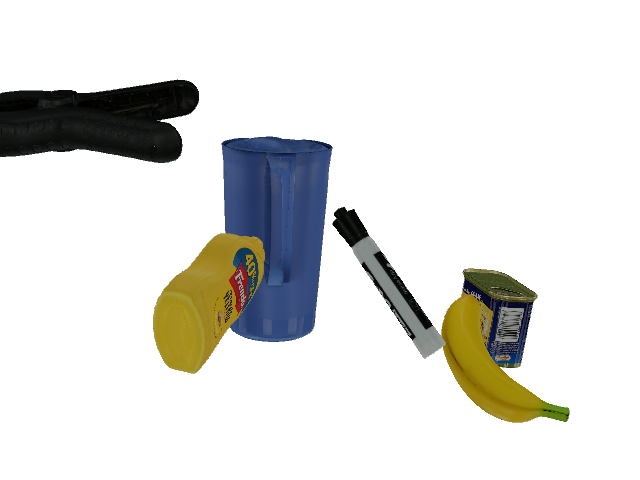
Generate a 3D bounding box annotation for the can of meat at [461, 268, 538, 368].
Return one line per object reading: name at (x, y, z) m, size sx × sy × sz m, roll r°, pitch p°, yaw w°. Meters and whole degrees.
can of meat at (0.193, 0.087, 1.194) m, size 0.057 × 0.084 × 0.102 m, roll 4°, pitch 14°, yaw -19°

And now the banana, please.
banana at (0.147, 0.108, 0.963) m, size 0.069 × 0.037 × 0.198 m, roll 6°, pitch 27°, yaw -23°

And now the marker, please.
marker at (0.046, 0.028, 0.748) m, size 0.020 × 0.121 × 0.020 m, roll -33°, pitch -10°, yaw -7°

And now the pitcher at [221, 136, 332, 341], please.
pitcher at (-0.056, -0.002, 1.298) m, size 0.145 × 0.243 × 0.148 m, roll 12°, pitch 16°, yaw 37°

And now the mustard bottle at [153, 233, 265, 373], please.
mustard bottle at (-0.105, 0.047, 1.102) m, size 0.058 × 0.096 × 0.191 m, roll 9°, pitch 31°, yaw 18°

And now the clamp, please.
clamp at (-0.161, -0.081, 0.701) m, size 0.171 × 0.039 × 0.120 m, roll 4°, pitch 18°, yaw 7°
